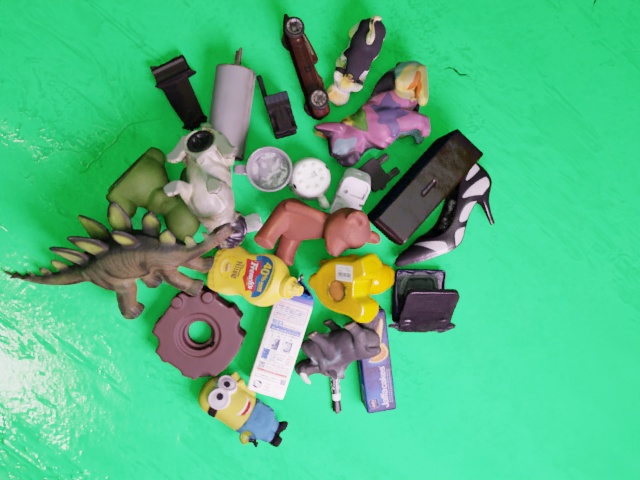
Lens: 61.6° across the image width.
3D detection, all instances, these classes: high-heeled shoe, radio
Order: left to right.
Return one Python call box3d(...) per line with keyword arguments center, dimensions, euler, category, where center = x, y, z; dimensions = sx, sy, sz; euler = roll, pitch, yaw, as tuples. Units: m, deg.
box3d(center=(0.191, -0.097, 1.021), dimensions=(0.073, 0.131, 0.229), euler=(43, 88, -5), category="radio")
box3d(center=(0.235, -0.054, 1.055), dimensions=(0.249, 0.086, 0.145), euler=(-26, 92, -8), category="high-heeled shoe")

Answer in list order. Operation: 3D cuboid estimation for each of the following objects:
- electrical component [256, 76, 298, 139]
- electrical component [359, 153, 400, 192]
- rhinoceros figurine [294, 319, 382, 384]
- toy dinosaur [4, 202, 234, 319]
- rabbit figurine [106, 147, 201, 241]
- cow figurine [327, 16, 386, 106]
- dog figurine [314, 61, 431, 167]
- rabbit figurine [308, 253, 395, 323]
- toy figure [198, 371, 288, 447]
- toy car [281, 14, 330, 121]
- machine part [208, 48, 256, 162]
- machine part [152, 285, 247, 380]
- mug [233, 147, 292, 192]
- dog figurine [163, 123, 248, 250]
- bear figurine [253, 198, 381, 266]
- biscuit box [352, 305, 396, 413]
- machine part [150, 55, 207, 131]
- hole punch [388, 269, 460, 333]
box3d(center=(-0.081, -0.256, 1.021), dimensions=(0.048, 0.075, 0.119), euler=(-16, 91, -4), category="electrical component")
box3d(center=(0.109, -0.127, 1.067), dimensions=(0.094, 0.021, 0.063), euler=(-38, 96, -3), category="electrical component")
box3d(center=(0.030, 0.209, 1.023), dimensions=(0.190, 0.073, 0.112), euler=(-27, 93, 28), category="rhinoceros figurine")
box3d(center=(-0.360, 0.038, 0.957), dimensions=(0.472, 0.105, 0.198), euler=(-19, 125, 21), category="toy dinosaur")
box3d(center=(-0.287, -0.079, 1.008), dimensions=(0.159, 0.121, 0.170), euler=(-49, 113, -8), category="rabbit figurine")
box3d(center=(0.071, -0.337, 1.018), dimensions=(0.068, 0.098, 0.167), euler=(24, 90, -12), category="cow figurine")
box3d(center=(0.095, -0.238, 1.022), dimensions=(0.219, 0.108, 0.191), euler=(-5, 94, -2), category="dog figurine")
box3d(center=(0.069, 0.083, 1.019), dimensions=(0.162, 0.173, 0.121), euler=(-6, 93, 40), category="rabbit figurine")
box3d(center=(-0.152, 0.333, 1.036), dimensions=(0.180, 0.082, 0.089), euler=(39, 118, -12), category="toy figure")
box3d(center=(-0.026, -0.326, 1.015), dimensions=(0.053, 0.089, 0.202), euler=(-18, 93, -4), category="toy car")
box3d(center=(-0.169, -0.237, 1.012), dimensions=(0.079, 0.079, 0.243), euler=(7, 93, -5), category="machine part")
box3d(center=(-0.232, 0.179, 1.036), dimensions=(0.179, 0.056, 0.179), euler=(0, 94, -5), category="machine part")
box3d(center=(-0.105, -0.127, 1.007), dimensions=(0.110, 0.107, 0.080), euler=(-5, 92, 0), category="mug")
box3d(center=(-0.184, -0.091, 0.967), dimensions=(0.121, 0.190, 0.172), euler=(8, 65, 16), category="dog figurine")
box3d(center=(0.000, -0.007, 0.987), dimensions=(0.196, 0.120, 0.132), euler=(19, 73, 30), category="bear figurine")
box3d(center=(0.106, 0.234, 1.064), dimensions=(0.063, 0.059, 0.202), euler=(-7, 93, -5), category="biscuit box")
box3d(center=(-0.262, -0.278, 1.022), dimensions=(0.084, 0.039, 0.138), euler=(-23, 93, -9), category="machine part")
box3d(center=(0.201, 0.119, 1.062), dimensions=(0.142, 0.092, 0.115), euler=(1, 124, -14), category="hole punch")
